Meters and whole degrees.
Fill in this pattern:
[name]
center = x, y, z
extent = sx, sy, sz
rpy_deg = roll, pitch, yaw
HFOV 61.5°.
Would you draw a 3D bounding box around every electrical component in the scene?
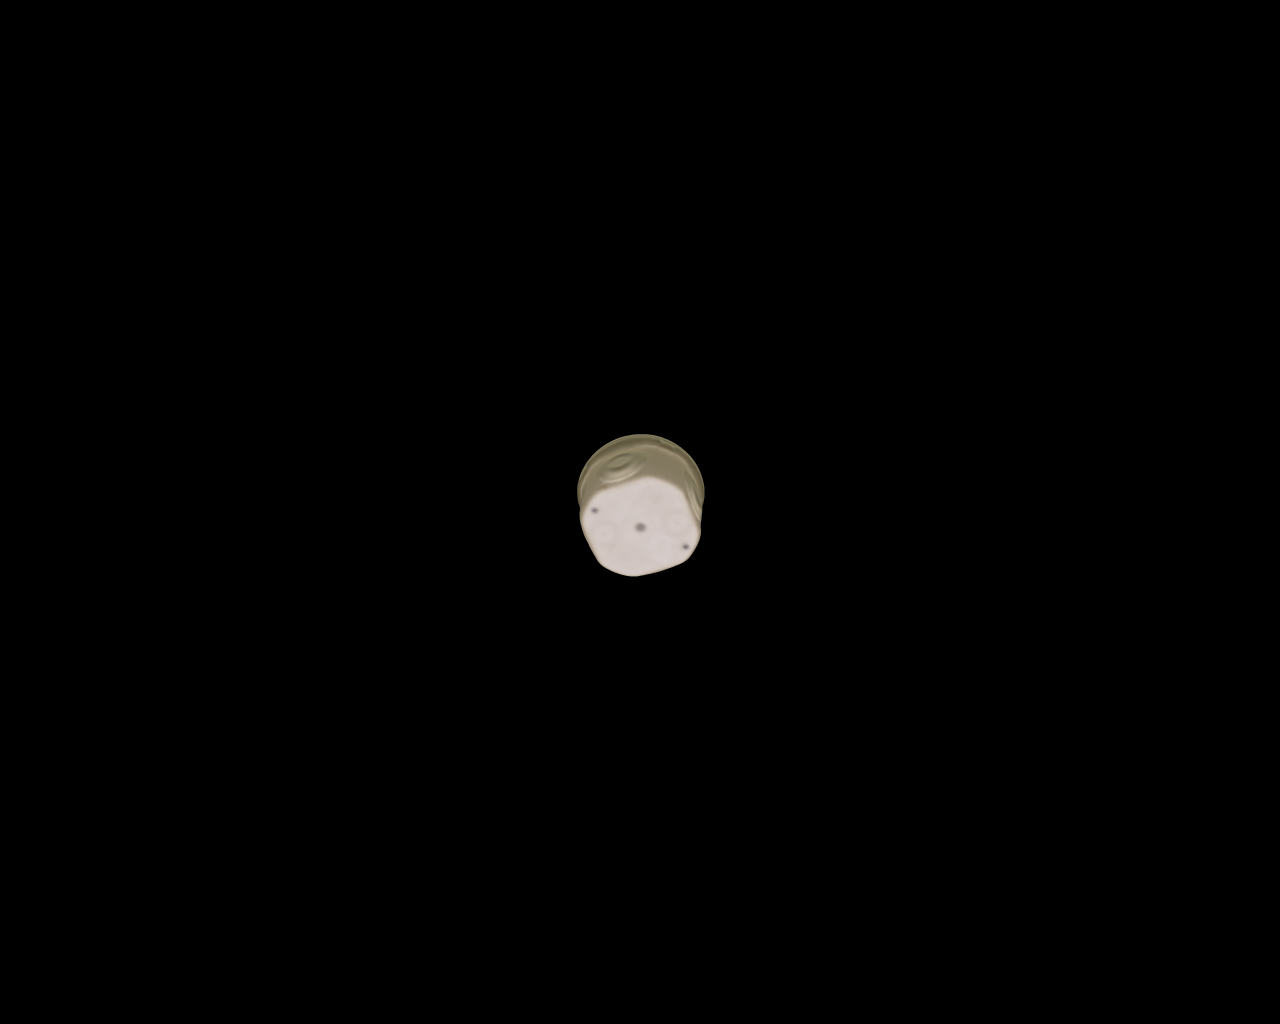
[electrical component]
center = 0.001, -0.003, 0.650
extent = 0.080, 0.080, 0.051
rpy_deg = 0, 30, 0
